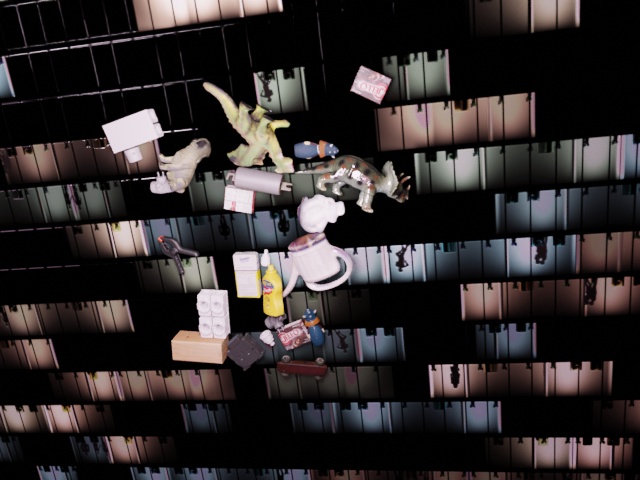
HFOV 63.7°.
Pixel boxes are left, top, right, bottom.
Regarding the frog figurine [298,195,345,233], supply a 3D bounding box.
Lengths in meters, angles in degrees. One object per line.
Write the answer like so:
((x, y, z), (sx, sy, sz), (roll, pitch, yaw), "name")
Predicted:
((0.006, -0.093, 1.843), (0.159, 0.122, 0.138), (4, 89, 19), "frog figurine")

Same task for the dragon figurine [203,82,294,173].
((-0.258, -0.363, 1.816), (0.410, 0.124, 0.238), (28, 117, 1), "dragon figurine")

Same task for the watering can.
((-0.048, 0.097, 1.917), (0.345, 0.105, 0.222), (-20, 102, 24), "watering can")
